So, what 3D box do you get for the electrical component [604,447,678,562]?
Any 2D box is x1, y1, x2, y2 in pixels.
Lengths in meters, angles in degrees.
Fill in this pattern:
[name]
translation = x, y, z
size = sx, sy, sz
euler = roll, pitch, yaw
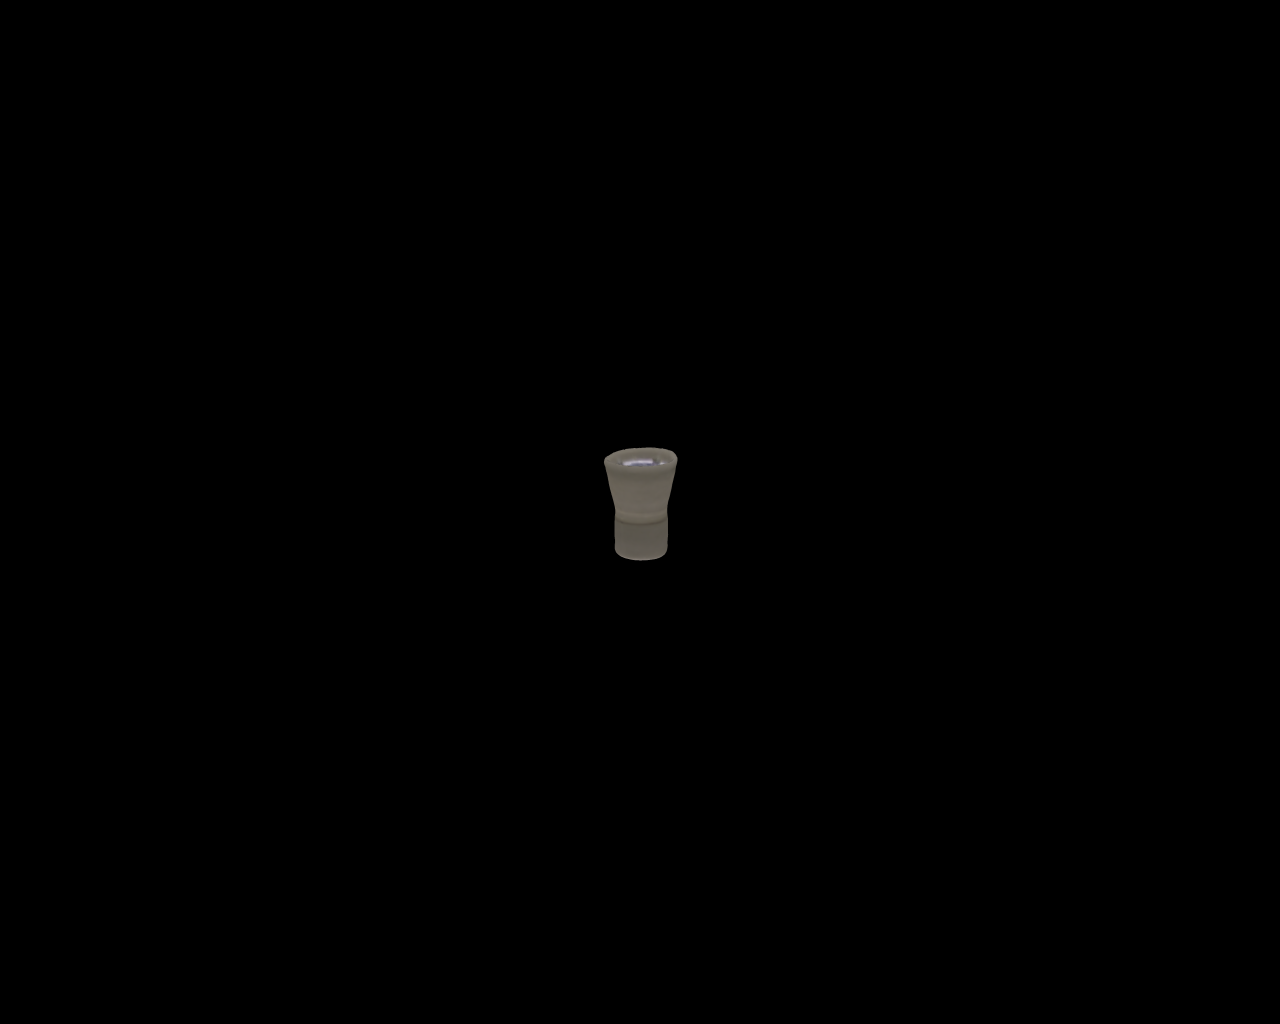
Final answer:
[electrical component]
translation = 0.001, -0.003, 0.650
size = 0.044, 0.065, 0.044
euler = 0, 18, 0
